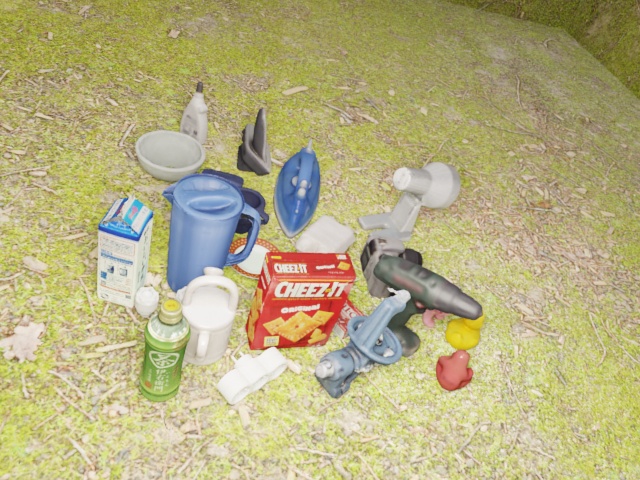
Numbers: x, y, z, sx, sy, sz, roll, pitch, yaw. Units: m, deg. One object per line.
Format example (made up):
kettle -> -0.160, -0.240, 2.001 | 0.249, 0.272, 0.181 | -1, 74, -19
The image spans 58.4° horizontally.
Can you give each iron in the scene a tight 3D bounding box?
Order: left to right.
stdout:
iron -> -0.047, -0.136, 1.430 | 0.119, 0.141, 0.258 | 13, 41, -9

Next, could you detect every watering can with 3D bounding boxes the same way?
watering can -> -0.205, 0.125, 1.036 | 0.101, 0.194, 0.172 | -6, 47, -28

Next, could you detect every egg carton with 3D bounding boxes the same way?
egg carton -> 0.012, 0.005, 1.356 | 0.107, 0.069, 0.150 | 31, 41, 12

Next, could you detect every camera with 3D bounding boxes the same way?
camera -> 0.177, 0.055, 1.347 | 0.137, 0.101, 0.143 | 7, 42, -16

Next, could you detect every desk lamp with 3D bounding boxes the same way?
desk lamp -> 0.231, -0.099, 1.453 | 0.204, 0.213, 0.117 | -10, 49, -31

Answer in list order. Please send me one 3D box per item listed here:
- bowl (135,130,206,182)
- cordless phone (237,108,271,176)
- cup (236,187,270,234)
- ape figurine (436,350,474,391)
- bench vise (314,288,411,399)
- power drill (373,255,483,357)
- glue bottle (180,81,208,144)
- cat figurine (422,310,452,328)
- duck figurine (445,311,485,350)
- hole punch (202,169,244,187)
bowl -> -0.370, -0.195, 1.409 | 0.167, 0.075, 0.167 | 12, 41, -10
cordless phone -> -0.158, -0.278, 1.505 | 0.094, 0.185, 0.147 | 6, 42, -17
cup -> -0.168, -0.054, 1.324 | 0.117, 0.095, 0.092 | 37, 43, 18
ape figurine -> 0.280, 0.260, 1.173 | 0.077, 0.092, 0.076 | 38, 43, 19
bench vise -> 0.091, 0.196, 1.064 | 0.121, 0.220, 0.208 | 33, 42, 14
power drill -> 0.198, 0.141, 1.178 | 0.229, 0.208, 0.076 | 36, 43, 17
glue bottle -> -0.325, -0.339, 1.510 | 0.078, 0.173, 0.037 | 35, 42, 16
cat figurine -> 0.262, 0.131, 1.287 | 0.127, 0.118, 0.067 | 42, 45, 23
duck figurine -> 0.331, 0.191, 1.275 | 0.077, 0.086, 0.105 | 41, 44, 22
hole punch -> -0.241, -0.139, 1.390 | 0.109, 0.091, 0.101 | 13, 41, -9
